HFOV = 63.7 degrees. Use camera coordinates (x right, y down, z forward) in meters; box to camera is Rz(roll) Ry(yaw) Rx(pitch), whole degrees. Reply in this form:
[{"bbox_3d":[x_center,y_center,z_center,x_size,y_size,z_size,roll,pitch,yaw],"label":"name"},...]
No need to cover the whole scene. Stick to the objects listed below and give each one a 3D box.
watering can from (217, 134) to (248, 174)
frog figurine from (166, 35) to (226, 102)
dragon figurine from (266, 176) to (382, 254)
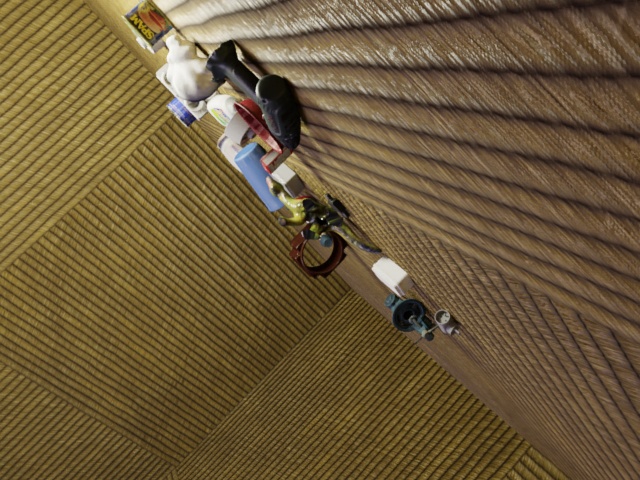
[{"bbox_3d":[-0.313,-0.333,2.135,0.225,0.104,0.345,46,176,6],"label":"watering can"},{"bbox_3d":[-0.328,-0.434,1.301,0.137,0.125,0.156,5,145,26],"label":"frog figurine"},{"bbox_3d":[0.005,-0.082,1.621,0.409,0.120,0.246,28,-161,-6],"label":"dragon figurine"}]
